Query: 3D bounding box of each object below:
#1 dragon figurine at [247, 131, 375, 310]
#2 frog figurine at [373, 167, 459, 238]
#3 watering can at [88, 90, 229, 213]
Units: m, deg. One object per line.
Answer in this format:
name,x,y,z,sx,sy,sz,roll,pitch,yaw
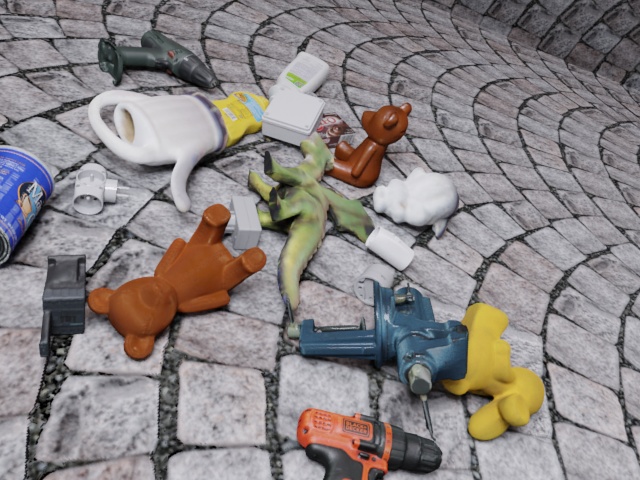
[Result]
dragon figurine,0.003,-0.046,0.911,0.242,0.120,0.420,8,49,-29
frog figurine,0.189,-0.088,1.021,0.159,0.120,0.140,23,57,-18
watering can,-0.260,-0.174,0.919,0.227,0.101,0.352,-22,55,-42
